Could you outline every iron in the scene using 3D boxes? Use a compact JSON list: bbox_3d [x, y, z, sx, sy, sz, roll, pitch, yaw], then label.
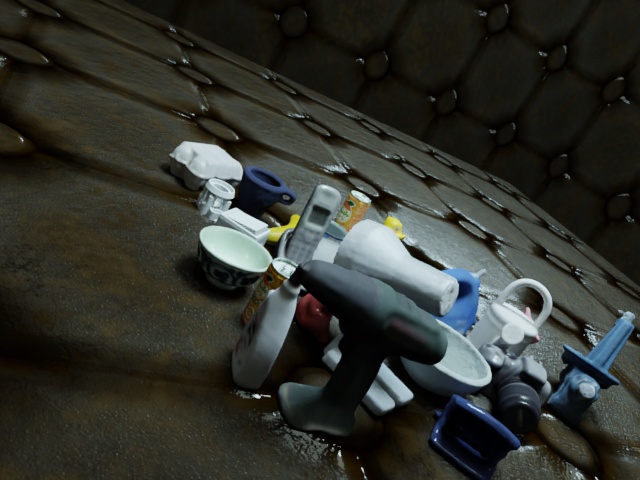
[{"bbox_3d":[0.227,0.109,1.105,0.259,0.141,0.118,5,32,-48],"label":"iron"}]

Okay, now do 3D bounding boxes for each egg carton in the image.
[{"bbox_3d":[-0.233,-0.150,1.183,0.107,0.069,0.151,40,23,23],"label":"egg carton"}]

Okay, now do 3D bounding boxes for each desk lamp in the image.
[{"bbox_3d":[0.093,0.104,0.839,0.202,0.213,0.118,42,24,28],"label":"desk lamp"}]

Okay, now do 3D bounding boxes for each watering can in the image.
[{"bbox_3d":[0.363,0.164,1.087,0.101,0.194,0.173,27,21,-9],"label":"watering can"}]

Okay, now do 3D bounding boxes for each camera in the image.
[{"bbox_3d":[0.326,0.251,0.973,0.143,0.100,0.137,32,21,5],"label":"camera"}]

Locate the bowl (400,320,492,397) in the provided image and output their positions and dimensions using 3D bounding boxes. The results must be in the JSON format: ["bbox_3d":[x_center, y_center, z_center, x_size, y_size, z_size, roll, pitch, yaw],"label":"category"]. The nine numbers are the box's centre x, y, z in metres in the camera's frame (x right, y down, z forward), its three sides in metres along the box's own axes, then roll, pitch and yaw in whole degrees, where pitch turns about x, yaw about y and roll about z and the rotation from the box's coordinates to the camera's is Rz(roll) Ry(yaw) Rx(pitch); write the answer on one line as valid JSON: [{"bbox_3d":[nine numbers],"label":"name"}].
[{"bbox_3d":[0.191,0.202,0.942,0.168,0.074,0.167,26,21,-11],"label":"bowl"}]

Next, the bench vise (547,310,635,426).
[{"bbox_3d":[0.541,0.246,1.102,0.121,0.219,0.207,30,21,0],"label":"bench vise"}]

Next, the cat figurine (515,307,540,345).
[{"bbox_3d":[0.410,0.188,1.202,0.067,0.117,0.128,28,21,-4],"label":"cat figurine"}]

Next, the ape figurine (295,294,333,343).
[{"bbox_3d":[0.008,0.102,0.901,0.076,0.092,0.078,38,22,19],"label":"ape figurine"}]

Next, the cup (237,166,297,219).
[{"bbox_3d":[-0.115,-0.081,1.148,0.118,0.095,0.091,26,21,-11],"label":"cup"}]

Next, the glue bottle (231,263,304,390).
[{"bbox_3d":[-0.059,0.099,0.707,0.037,0.173,0.078,21,23,-23],"label":"glue bottle"}]

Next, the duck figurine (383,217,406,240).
[{"bbox_3d":[0.157,-0.017,1.374,0.104,0.086,0.078,37,22,17],"label":"duck figurine"}]

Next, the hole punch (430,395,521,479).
[{"bbox_3d":[0.223,0.266,0.816,0.108,0.091,0.101,35,21,13],"label":"hole punch"}]

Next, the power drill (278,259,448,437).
[{"bbox_3d":[0.036,0.137,0.697,0.230,0.208,0.075,18,24,-28],"label":"power drill"}]

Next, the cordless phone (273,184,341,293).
[{"bbox_3d":[0.009,0.004,0.995,0.148,0.185,0.094,19,23,-26],"label":"cordless phone"}]
